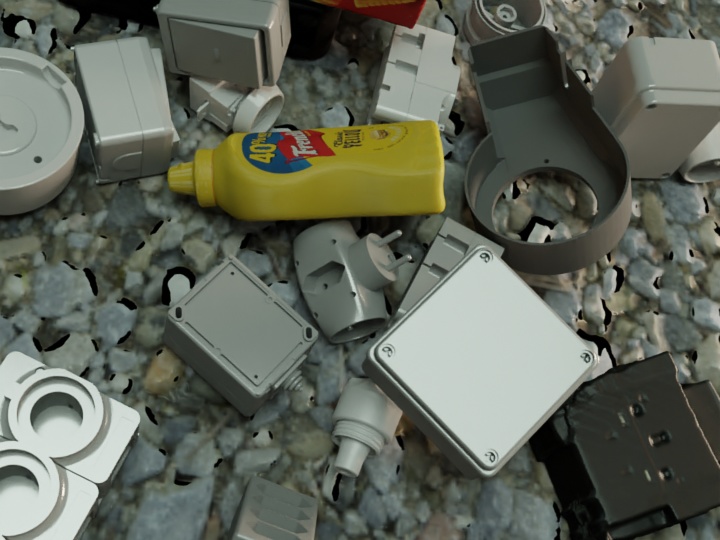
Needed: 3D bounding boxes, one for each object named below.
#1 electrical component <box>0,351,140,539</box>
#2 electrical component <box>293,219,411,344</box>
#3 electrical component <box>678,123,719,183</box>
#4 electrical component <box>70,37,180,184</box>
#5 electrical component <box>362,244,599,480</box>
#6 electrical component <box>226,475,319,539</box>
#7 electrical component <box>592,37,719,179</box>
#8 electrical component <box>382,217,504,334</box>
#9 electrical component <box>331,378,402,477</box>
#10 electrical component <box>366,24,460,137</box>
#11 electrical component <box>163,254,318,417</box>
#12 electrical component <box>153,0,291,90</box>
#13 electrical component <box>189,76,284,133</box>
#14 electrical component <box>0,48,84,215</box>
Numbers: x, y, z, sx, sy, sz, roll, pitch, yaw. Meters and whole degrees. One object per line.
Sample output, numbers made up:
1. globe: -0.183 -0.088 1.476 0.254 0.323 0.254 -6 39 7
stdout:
1. electrical component: -0.206 0.136 0.641 0.089 0.061 0.150 27 63 -1
2. electrical component: 0.000 0.000 0.746 0.043 0.079 0.077 11 54 -58
3. electrical component: 0.295 -0.114 0.881 0.079 0.044 0.077 -1 67 -14
4. electrical component: -0.167 -0.119 0.762 0.061 0.061 0.096 -12 71 -18
5. electrical component: 0.076 0.060 0.690 0.109 0.056 0.108 -43 84 -16
6. electrical component: -0.062 0.181 0.655 0.047 0.083 0.075 22 102 -4
7. electrical component: 0.224 -0.122 0.830 0.078 0.113 0.057 0 64 -13
8. electrical component: 0.063 0.018 0.764 0.056 0.050 0.089 29 64 0
9. electrical component: 0.001 0.106 0.715 0.043 0.043 0.062 24 65 -3
10. electrical component: 0.042 -0.138 0.827 0.056 0.050 0.089 16 64 -6
11. electrical component: -0.075 0.050 0.710 0.096 0.061 0.061 42 64 6
12. electrical component: -0.101 -0.171 0.757 0.096 0.061 0.061 9 57 5
13. electrical component: -0.090 -0.128 0.794 0.055 0.048 0.066 37 63 12
14. electrical component: -0.243 -0.089 0.730 0.108 0.060 0.108 5 66 -12
